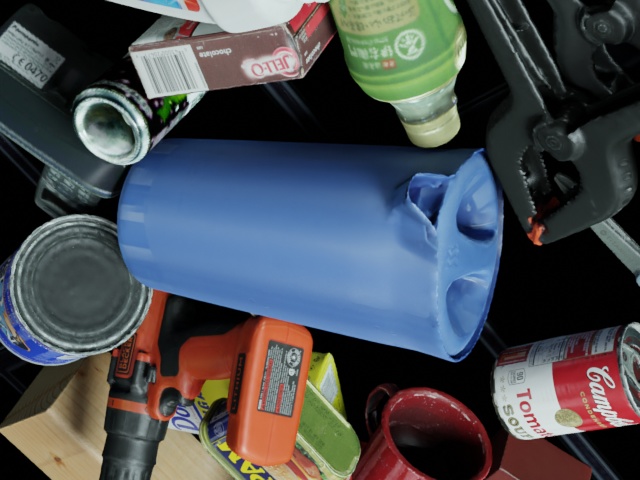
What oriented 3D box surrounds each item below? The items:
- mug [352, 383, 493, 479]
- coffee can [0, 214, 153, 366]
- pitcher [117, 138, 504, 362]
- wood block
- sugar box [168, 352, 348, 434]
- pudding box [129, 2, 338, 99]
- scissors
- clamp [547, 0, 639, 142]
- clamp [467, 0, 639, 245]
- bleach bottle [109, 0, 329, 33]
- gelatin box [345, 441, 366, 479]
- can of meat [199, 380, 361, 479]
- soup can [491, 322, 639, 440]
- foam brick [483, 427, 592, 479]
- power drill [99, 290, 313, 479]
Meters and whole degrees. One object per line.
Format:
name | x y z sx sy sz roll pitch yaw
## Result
mug | 0.070 0.168 0.843 0.117 0.093 0.082 55 137 30
coffee can | -0.195 0.042 0.820 0.102 0.102 0.140 41 158 -12
pitcher | -0.005 0.001 0.715 0.243 0.144 0.149 8 112 25
wood block | -0.184 0.205 1.001 0.091 0.090 0.206 -24 115 40
sugar box | -0.069 0.129 0.907 0.176 0.048 0.093 4 128 21
pudding box | -0.045 -0.127 0.639 0.114 0.090 0.039 -1 126 28
scissors | 0.235 0.025 0.685 0.096 0.016 0.201 -16 119 34
clamp | 0.162 -0.129 0.565 0.120 0.039 0.171 -3 134 49
clamp | 0.132 -0.074 0.600 0.165 0.036 0.210 34 152 16
bleach bottle | -0.094 -0.175 0.584 0.251 0.068 0.102 22 140 34
gelatin box | 0.004 0.207 0.950 0.073 0.030 0.089 15 135 13
can of meat | -0.030 0.156 0.838 0.084 0.057 0.102 -33 105 36
soup can | 0.179 0.100 0.742 0.102 0.068 0.068 -17 119 38
foam brick | 0.164 0.190 0.839 0.078 0.053 0.051 33 135 -3
power drill | -0.096 0.120 0.804 0.188 0.184 0.057 0 168 45
